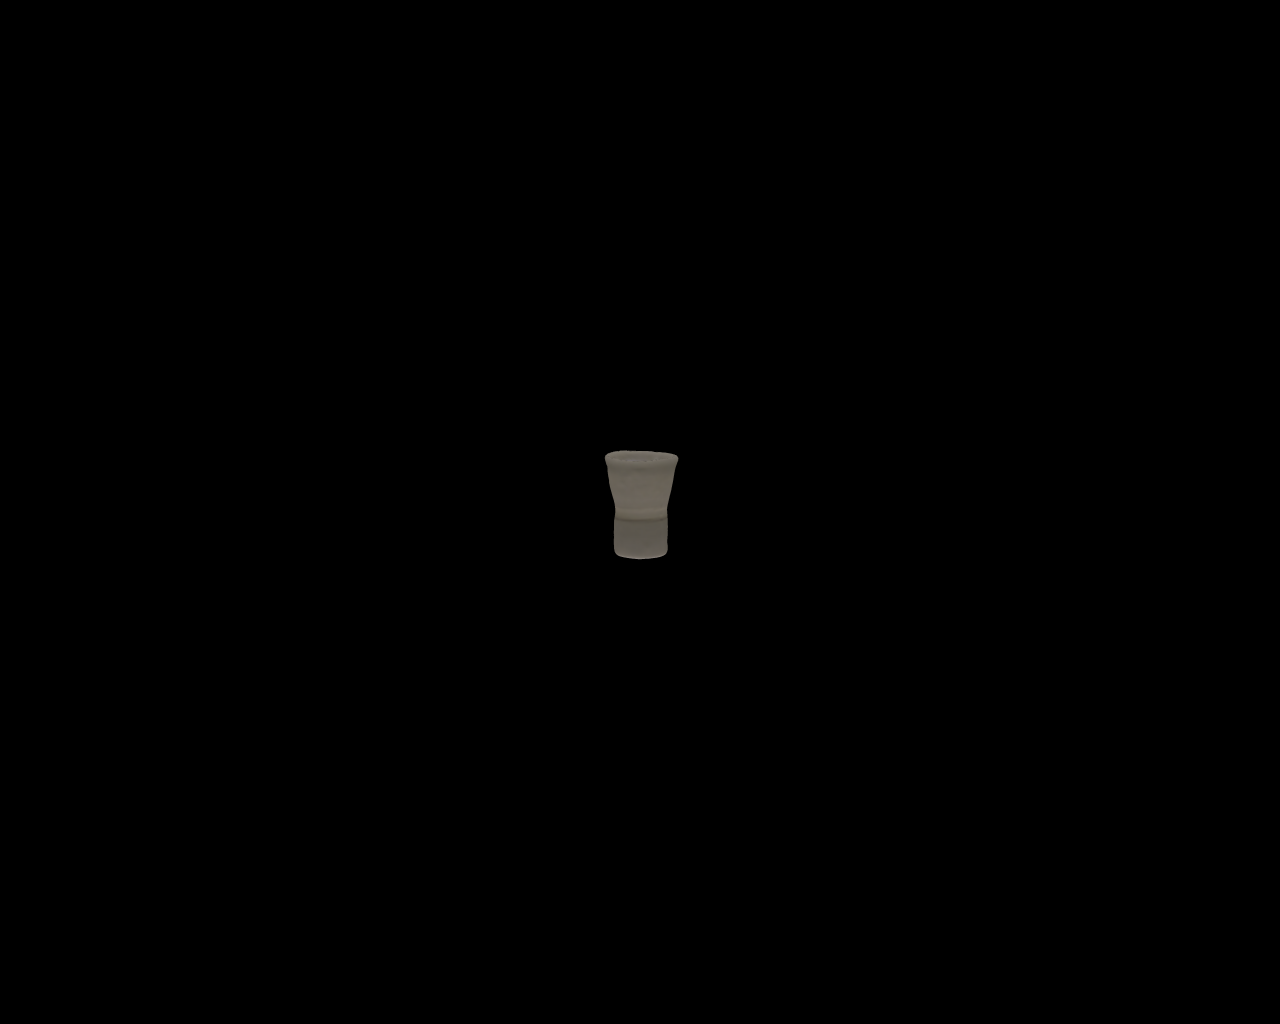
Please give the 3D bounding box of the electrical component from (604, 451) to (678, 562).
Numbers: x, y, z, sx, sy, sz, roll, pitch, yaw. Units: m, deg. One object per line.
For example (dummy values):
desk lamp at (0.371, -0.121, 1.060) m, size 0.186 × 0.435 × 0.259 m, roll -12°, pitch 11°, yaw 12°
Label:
electrical component at (0.001, -0.003, 0.650) m, size 0.044 × 0.065 × 0.044 m, roll 0°, pitch 9°, yaw 0°
